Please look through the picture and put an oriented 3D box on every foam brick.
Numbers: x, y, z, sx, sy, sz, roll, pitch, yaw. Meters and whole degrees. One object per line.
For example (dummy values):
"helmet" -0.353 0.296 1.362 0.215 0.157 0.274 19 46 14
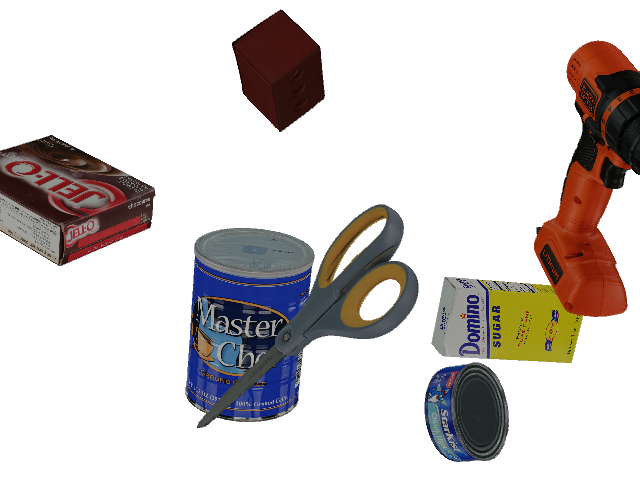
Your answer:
"foam brick" -0.033 -0.138 0.874 0.053 0.051 0.078 -38 -21 -12

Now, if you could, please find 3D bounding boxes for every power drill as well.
"power drill" 0.221 -0.036 0.813 0.057 0.188 0.184 2 34 -7

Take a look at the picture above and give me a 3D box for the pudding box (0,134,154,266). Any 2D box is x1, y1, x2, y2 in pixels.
"pudding box" -0.190 -0.031 0.763 0.114 0.039 0.089 24 30 28

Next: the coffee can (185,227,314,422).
"coffee can" -0.063 0.072 0.931 0.103 0.140 0.103 5 20 -2

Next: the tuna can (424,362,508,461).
"tuna can" 0.129 0.152 0.944 0.034 0.086 0.085 -14 -9 40

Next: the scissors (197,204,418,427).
"scissors" -0.006 0.068 0.679 0.016 0.202 0.096 29 11 -37

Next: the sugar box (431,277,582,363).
"sugar box" 0.232 0.099 1.314 0.176 0.093 0.048 3 18 -16
